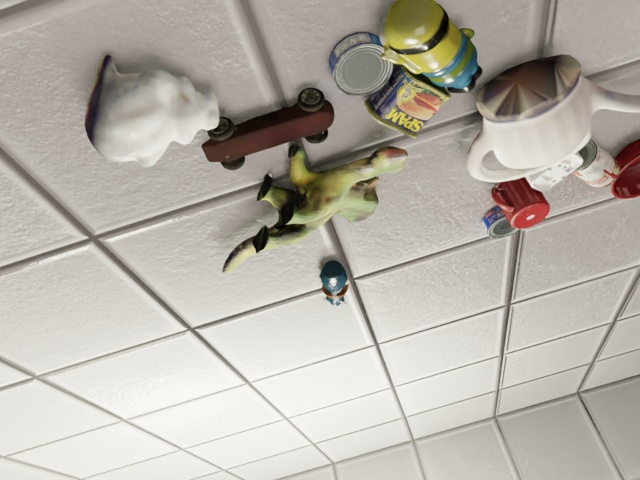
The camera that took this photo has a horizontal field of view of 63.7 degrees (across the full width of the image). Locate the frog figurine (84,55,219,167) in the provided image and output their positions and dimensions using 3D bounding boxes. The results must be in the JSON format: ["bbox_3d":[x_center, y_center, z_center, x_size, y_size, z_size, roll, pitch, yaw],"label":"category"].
[{"bbox_3d":[-0.216,-0.157,0.676,0.159,0.125,0.135,13,117,-16],"label":"frog figurine"}]

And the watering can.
[{"bbox_3d":[0.393,-0.208,0.829,0.345,0.106,0.221,-26,141,17],"label":"watering can"}]

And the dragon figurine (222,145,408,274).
[{"bbox_3d":[0.003,-0.046,0.922,0.243,0.124,0.403,3,149,-35],"label":"dragon figurine"}]
